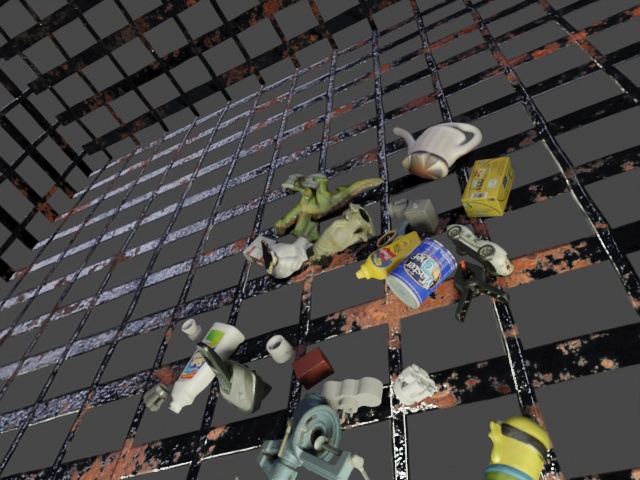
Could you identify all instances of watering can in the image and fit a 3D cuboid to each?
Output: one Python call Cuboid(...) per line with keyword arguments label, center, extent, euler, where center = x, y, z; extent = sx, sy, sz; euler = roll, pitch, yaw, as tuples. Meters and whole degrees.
Cuboid(label="watering can", center=(0.335, -0.292, 1.630), extent=(0.348, 0.102, 0.228), euler=(9, 52, 44))

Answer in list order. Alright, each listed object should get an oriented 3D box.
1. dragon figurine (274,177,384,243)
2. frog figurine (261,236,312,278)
Cuboid(label="dragon figurine", center=(0.005, -0.084, 1.671), extent=(0.408, 0.120, 0.247), euler=(-6, 58, 38))
Cuboid(label="frog figurine", center=(-0.088, 0.050, 1.567), extent=(0.160, 0.121, 0.138), euler=(-6, 12, -26))
